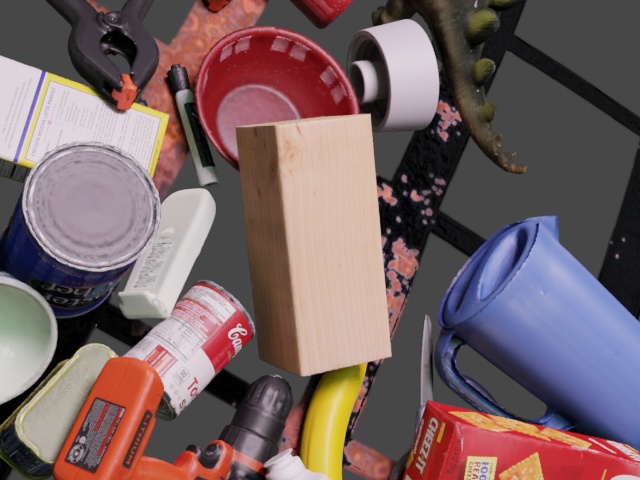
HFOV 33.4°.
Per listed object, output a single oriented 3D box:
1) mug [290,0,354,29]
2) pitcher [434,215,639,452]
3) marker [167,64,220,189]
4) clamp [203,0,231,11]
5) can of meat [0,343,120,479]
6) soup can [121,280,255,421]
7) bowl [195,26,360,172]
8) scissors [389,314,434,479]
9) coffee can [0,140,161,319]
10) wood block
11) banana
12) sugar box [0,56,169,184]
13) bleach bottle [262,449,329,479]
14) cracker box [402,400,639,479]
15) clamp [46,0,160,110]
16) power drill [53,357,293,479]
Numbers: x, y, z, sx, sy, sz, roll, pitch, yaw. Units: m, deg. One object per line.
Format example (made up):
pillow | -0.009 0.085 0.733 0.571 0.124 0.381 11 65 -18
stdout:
mug | 0.004 -0.267 1.058 0.081 0.093 0.117 45 24 -10
pitcher | 0.233 0.109 1.006 0.242 0.149 0.144 40 36 -10
marker | -0.117 -0.106 0.978 0.020 0.020 0.121 -11 77 -27
clamp | -0.084 -0.324 1.059 0.164 0.036 0.210 3 73 -21
can of meat | -0.196 0.131 0.822 0.057 0.084 0.102 43 60 -5
soup can | -0.112 0.091 0.883 0.068 0.069 0.102 46 61 -3
bowl | -0.046 -0.115 0.992 0.161 0.055 0.162 8 69 -22
scissors | 0.113 0.176 0.984 0.096 0.016 0.201 26 64 -16
coffee can | -0.193 -0.004 0.839 0.102 0.141 0.103 8 69 -22
wood block | -0.006 0.001 0.909 0.090 0.090 0.206 -10 99 -26
banana | 0.012 0.185 0.927 0.069 0.037 0.198 15 67 -39
sugar box | -0.226 -0.090 0.909 0.176 0.048 0.093 18 64 -14
bleach bottle | 0.025 0.282 0.849 0.068 0.103 0.251 -30 90 -33
cracker box | 0.172 0.243 0.919 0.213 0.072 0.164 15 95 -18
clamp | -0.197 -0.188 0.942 0.120 0.039 0.171 1 50 -15
power drill | -0.102 0.161 0.817 0.187 0.057 0.184 44 61 -45
